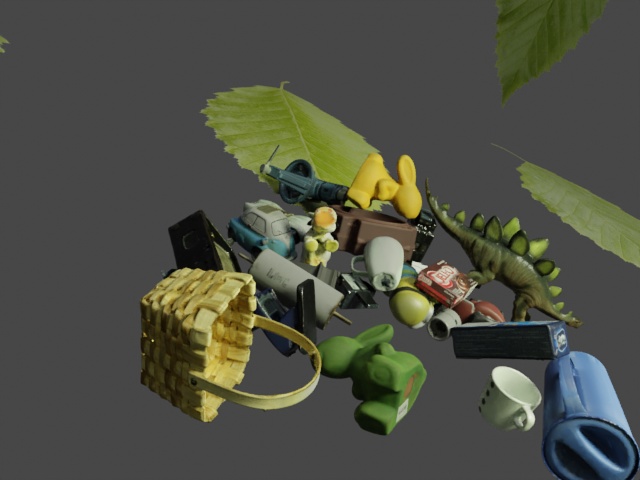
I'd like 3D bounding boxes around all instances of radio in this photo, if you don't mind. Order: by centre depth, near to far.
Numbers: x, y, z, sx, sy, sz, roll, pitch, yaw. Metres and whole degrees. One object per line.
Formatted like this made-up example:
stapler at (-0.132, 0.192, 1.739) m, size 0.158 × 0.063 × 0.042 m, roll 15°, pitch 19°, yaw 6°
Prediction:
radio at (-0.181, 0.055, 0.900) m, size 0.073 × 0.131 × 0.230 m, roll -31°, pitch 39°, yaw -2°

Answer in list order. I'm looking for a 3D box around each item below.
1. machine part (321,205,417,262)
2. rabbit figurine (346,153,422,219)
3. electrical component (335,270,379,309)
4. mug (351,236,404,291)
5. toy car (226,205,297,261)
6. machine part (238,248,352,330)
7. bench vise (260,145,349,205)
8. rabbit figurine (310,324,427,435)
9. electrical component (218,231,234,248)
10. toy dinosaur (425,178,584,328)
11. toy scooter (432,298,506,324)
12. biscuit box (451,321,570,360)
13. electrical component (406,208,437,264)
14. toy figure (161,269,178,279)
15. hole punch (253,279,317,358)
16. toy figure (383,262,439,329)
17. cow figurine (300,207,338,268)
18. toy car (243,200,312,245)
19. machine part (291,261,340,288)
machine part at (0.104, -0.020, 1.233) m, size 0.201 × 0.087 × 0.201 m, roll 10°, pitch 9°, yaw -23°
rabbit figurine at (0.170, -0.121, 1.283) m, size 0.173 × 0.162 × 0.122 m, roll 32°, pitch 0°, yaw 12°
electrical component at (0.071, 0.110, 1.070) m, size 0.075 × 0.047 × 0.119 m, roll 0°, pitch 33°, yaw -35°
mug at (0.117, 0.053, 1.080) m, size 0.110 × 0.080 × 0.107 m, roll -1°, pitch 31°, yaw 4°
toy car at (-0.115, -0.022, 1.132) m, size 0.162 × 0.102 × 0.109 m, roll 37°, pitch 30°, yaw 26°
machine part at (-0.046, 0.088, 0.978) m, size 0.243 × 0.079 × 0.079 m, roll 32°, pitch 28°, yaw 7°
bench vise at (-0.044, -0.140, 1.362) m, size 0.240 × 0.128 × 0.224 m, roll 18°, pitch 13°, yaw -45°
rabbit figurine at (0.072, 0.191, 0.846) m, size 0.170 × 0.121 × 0.159 m, roll 19°, pitch 29°, yaw 30°
electrical component at (-0.218, 0.009, 1.091) m, size 0.063 × 0.021 × 0.094 m, roll 26°, pitch 28°, yaw 13°
toy dinosaur at (0.403, 0.044, 1.223) m, size 0.472 × 0.198 × 0.105 m, roll 35°, pitch 26°, yaw 8°
toy scooter at (0.317, 0.144, 1.148) m, size 0.184 × 0.075 × 0.135 m, roll 26°, pitch 27°, yaw 22°
biscuit box at (0.342, 0.182, 0.979) m, size 0.059 × 0.062 × 0.203 m, roll -5°, pitch -4°, yaw -41°
electrical component at (0.234, -0.008, 1.308) m, size 0.058 × 0.134 × 0.115 m, roll 20°, pitch 24°, yaw -4°
toy figure at (-0.232, 0.100, 0.869) m, size 0.064 × 0.058 × 0.155 m, roll 52°, pitch 1°, yaw -36°
hole punch at (-0.055, 0.127, 0.875) m, size 0.092 × 0.115 × 0.142 m, roll -6°, pitch 0°, yaw 6°
toy figure at (0.176, 0.110, 1.106) m, size 0.089 × 0.082 × 0.180 m, roll 17°, pitch 28°, yaw -13°
cow figurine at (0.000, -0.004, 1.103) m, size 0.068 × 0.167 × 0.098 m, roll 11°, pitch 29°, yaw -7°
toy car at (-0.086, -0.042, 1.218) m, size 0.202 × 0.056 × 0.073 m, roll 23°, pitch 25°, yaw 29°
machine part at (-0.035, 0.074, 1.045) m, size 0.139 × 0.039 × 0.084 m, roll 17°, pitch 66°, yaw 3°
